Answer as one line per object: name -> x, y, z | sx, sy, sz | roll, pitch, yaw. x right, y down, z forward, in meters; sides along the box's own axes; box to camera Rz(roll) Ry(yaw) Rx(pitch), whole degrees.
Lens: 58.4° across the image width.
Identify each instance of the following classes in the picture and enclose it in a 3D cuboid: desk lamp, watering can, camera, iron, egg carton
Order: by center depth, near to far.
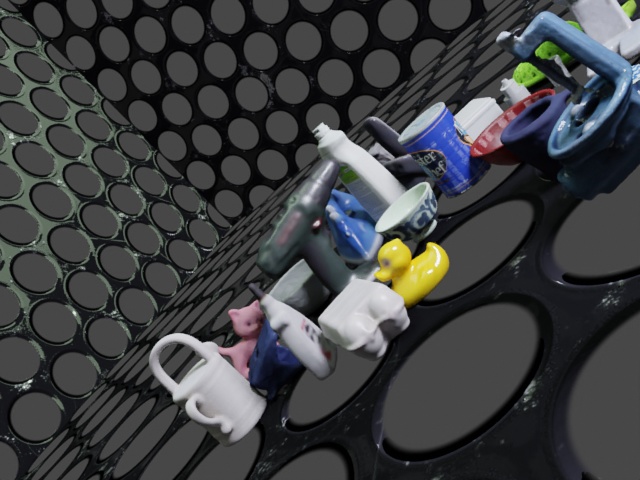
egg carton -> 0.060, 0.110, 0.805 | 0.107, 0.069, 0.150 | -46, 12, -12
watering can -> -0.187, 0.226, 0.915 | 0.101, 0.194, 0.172 | -46, 12, -10
desk lamp -> 0.449, -0.408, 0.960 | 0.117, 0.214, 0.203 | -33, 16, 39
iron -> 0.051, -0.042, 1.184 | 0.118, 0.141, 0.258 | -42, 12, 9
camera -> 0.142, -0.171, 1.431 | 0.143, 0.101, 0.137 | -35, 15, 35

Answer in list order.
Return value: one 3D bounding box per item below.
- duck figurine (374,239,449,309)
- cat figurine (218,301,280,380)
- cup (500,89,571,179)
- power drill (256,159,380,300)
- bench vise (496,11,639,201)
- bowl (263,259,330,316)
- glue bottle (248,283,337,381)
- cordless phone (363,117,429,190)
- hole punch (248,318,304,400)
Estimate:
duck figurine -> 0.124, 0.035, 0.814 | 0.104, 0.086, 0.077 | -43, 12, 1
cat figurine -> -0.143, 0.184, 1.104 | 0.128, 0.118, 0.067 | -45, 12, -9
cup -> 0.314, -0.138, 0.762 | 0.117, 0.095, 0.091 | -39, 13, 19
power drill -> 0.009, 0.004, 1.003 | 0.230, 0.208, 0.075 | -46, 12, -12
bench vise -> 0.307, -0.176, 0.614 | 0.207, 0.220, 0.121 | -41, 12, 10
bowl -> -0.028, 0.099, 1.121 | 0.167, 0.075, 0.167 | -41, 12, 11
glue bottle -> -0.043, 0.126, 0.838 | 0.037, 0.173, 0.078 | -41, 13, 13
cordless phone -> 0.154, -0.194, 1.264 | 0.094, 0.185, 0.147 | -48, 13, -21
hole punch -> -0.083, 0.192, 0.944 | 0.101, 0.091, 0.108 | -44, 12, -2
